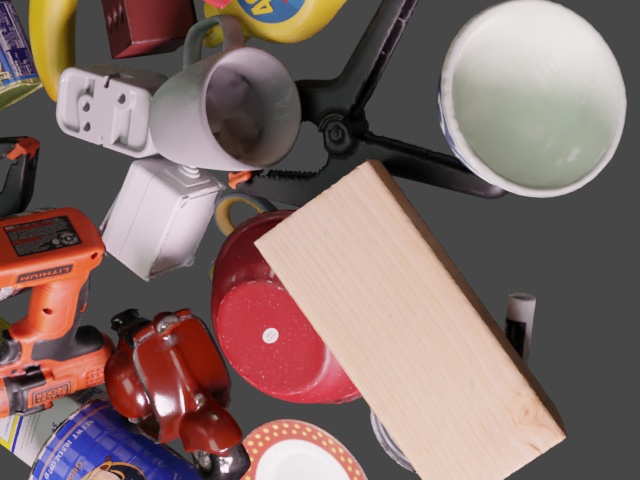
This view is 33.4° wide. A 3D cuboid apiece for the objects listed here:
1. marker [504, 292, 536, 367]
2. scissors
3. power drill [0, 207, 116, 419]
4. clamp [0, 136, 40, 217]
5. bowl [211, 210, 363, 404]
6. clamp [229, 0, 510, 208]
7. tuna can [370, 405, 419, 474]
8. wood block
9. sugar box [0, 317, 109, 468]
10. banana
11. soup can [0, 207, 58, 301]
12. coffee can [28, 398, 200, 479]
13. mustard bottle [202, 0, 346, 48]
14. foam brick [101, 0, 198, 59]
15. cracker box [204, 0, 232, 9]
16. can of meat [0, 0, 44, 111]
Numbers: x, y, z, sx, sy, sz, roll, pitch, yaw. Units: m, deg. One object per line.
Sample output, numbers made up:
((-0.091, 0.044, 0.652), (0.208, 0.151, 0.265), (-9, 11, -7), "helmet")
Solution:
((0.134, 0.096, 0.740), (0.020, 0.020, 0.121), (12, 108, 27), "marker")
((-0.005, 0.001, 0.799), (0.202, 0.016, 0.096), (-10, 99, 32), "scissors")
((-0.244, 0.069, 0.840), (0.057, 0.184, 0.188), (51, 142, 33), "power drill")
((-0.318, -0.041, 0.947), (0.120, 0.039, 0.172), (39, 112, -9), "clamp")
((-0.023, 0.062, 0.788), (0.162, 0.055, 0.162), (11, 116, 24), "bowl")
((0.027, -0.070, 0.752), (0.210, 0.036, 0.164), (-29, 87, 30), "clamp")
((0.081, 0.124, 0.769), (0.086, 0.033, 0.086), (8, 106, 28), "tuna can")
((0.059, 0.057, 0.690), (0.091, 0.090, 0.206), (-36, 88, 9), "wood block")
((-0.275, 0.140, 0.976), (0.176, 0.048, 0.093), (31, 116, 16), "sugar box")
((-0.197, -0.207, 0.848), (0.070, 0.037, 0.198), (39, 118, 17), "banana")
((-0.259, 0.013, 0.900), (0.069, 0.102, 0.068), (8, 106, 29), "soup can")
((-0.157, 0.213, 0.890), (0.140, 0.102, 0.103), (32, 116, 20), "coffee can")
((-0.016, -0.192, 0.733), (0.192, 0.058, 0.096), (-33, 75, 33), "mustard bottle")
((-0.127, -0.167, 0.788), (0.078, 0.051, 0.053), (-179, 78, -69), "foam brick")
((-0.026, -0.277, 0.677), (0.214, 0.072, 0.164), (-33, 55, 32), "cracker box")
((-0.290, -0.153, 0.905), (0.102, 0.057, 0.084), (-21, 94, 33), "can of meat")
